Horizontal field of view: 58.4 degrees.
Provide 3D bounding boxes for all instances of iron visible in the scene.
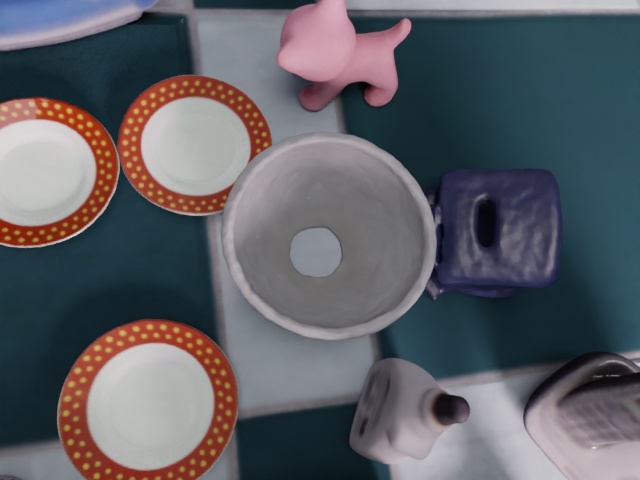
[{"bbox_3d":[-0.242,-0.240,0.452,0.259,0.141,0.118,-27,81,-17],"label":"iron"}]

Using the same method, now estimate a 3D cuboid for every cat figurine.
[{"bbox_3d":[0.017,-0.166,0.494,0.128,0.117,0.067,-11,77,-13],"label":"cat figurine"}]

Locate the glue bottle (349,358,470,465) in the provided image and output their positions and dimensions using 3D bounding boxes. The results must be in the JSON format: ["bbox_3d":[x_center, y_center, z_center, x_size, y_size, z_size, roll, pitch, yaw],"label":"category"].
[{"bbox_3d":[0.062,0.118,0.394,0.037,0.173,0.078,22,72,-4],"label":"glue bottle"}]

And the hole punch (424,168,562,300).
[{"bbox_3d":[0.141,-0.005,0.486,0.101,0.091,0.109,8,73,-8],"label":"hole punch"}]

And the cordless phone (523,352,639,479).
[{"bbox_3d":[0.252,0.148,0.415,0.147,0.185,0.094,43,72,3],"label":"cordless phone"}]

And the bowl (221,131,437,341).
[{"bbox_3d":[0.004,0.002,0.467,0.167,0.074,0.167,3,74,-10],"label":"bowl"}]
